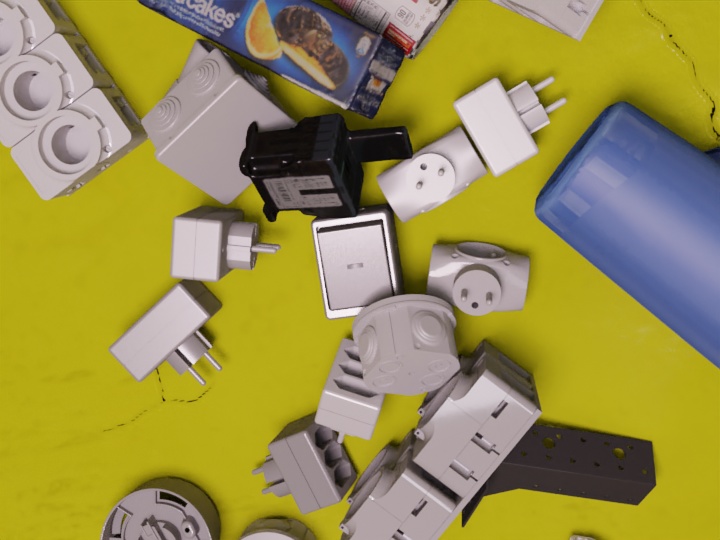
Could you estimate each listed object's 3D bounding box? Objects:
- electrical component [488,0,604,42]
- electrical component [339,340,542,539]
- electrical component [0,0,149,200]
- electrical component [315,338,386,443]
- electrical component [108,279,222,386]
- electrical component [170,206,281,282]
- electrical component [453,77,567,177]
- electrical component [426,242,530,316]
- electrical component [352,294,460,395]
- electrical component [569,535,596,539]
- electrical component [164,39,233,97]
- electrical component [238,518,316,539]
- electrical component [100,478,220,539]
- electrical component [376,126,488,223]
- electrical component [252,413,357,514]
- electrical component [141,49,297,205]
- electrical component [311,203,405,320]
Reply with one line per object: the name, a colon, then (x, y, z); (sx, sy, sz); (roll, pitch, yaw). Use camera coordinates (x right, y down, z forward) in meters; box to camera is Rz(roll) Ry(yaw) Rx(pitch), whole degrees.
electrical component: (0.152, -0.272, 0.762); (0.060, 0.105, 0.186); (20, 104, -42)
electrical component: (0.058, 0.149, 0.847); (0.060, 0.105, 0.186); (37, 101, -1)
electrical component: (-0.251, -0.142, 0.851); (0.089, 0.061, 0.150); (-34, 95, 10)
electrical component: (-0.007, 0.108, 0.872); (0.047, 0.065, 0.076); (18, 130, 3)
electrical component: (-0.146, 0.061, 0.882); (0.083, 0.047, 0.075); (-42, 93, 10)
electrical component: (-0.101, -0.020, 0.846); (0.076, 0.083, 0.047); (6, 100, 5)
electrical component: (0.120, -0.119, 0.827); (0.077, 0.047, 0.065); (-30, 95, 9)
electrical component: (0.091, 0.011, 0.834); (0.077, 0.079, 0.044); (8, 109, 4)
electrical component: (0.036, 0.057, 0.821); (0.080, 0.080, 0.051); (-13, 57, 7)
electrical component: (0.181, 0.253, 0.886); (0.044, 0.044, 0.065); (18, 96, 2)
electrical component: (-0.129, -0.143, 0.851); (0.044, 0.044, 0.065); (38, 105, -1)
electrical component: (-0.072, 0.250, 0.904); (0.080, 0.051, 0.080); (1, 99, 5)
electrical component: (-0.166, 0.227, 0.902); (0.099, 0.064, 0.099); (1, 100, 5)
electrical component: (0.055, -0.071, 0.824); (0.077, 0.079, 0.044); (-31, 95, 9)
electrical component: (-0.054, 0.165, 0.891); (0.077, 0.047, 0.065); (-24, 96, 22)
electrical component: (-0.107, -0.110, 0.827); (0.100, 0.100, 0.048); (-42, 53, 10)
electrical component: (0.000, 0.000, 0.851); (0.062, 0.061, 0.096); (-8, 98, 7)
